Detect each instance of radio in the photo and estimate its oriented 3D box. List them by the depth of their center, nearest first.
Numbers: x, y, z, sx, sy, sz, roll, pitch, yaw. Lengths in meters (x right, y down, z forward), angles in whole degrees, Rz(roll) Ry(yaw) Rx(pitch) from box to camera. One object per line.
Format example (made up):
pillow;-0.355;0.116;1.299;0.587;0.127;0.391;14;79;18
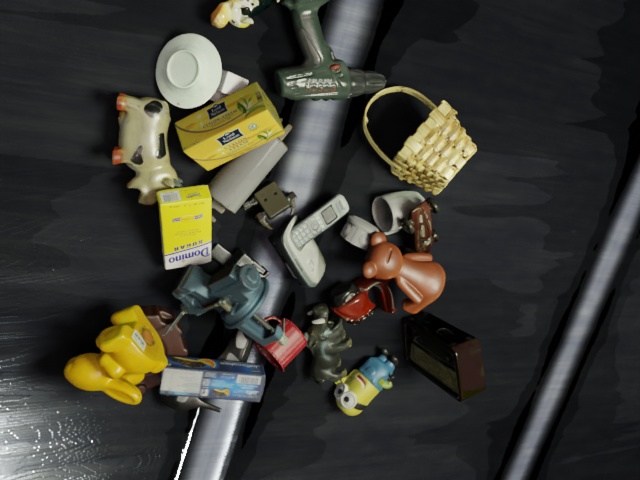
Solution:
radio;0.282;0.261;1.251;0.073;0.230;0.131;-15;107;-21

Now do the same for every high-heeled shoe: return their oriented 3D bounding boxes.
high-heeled shoe;-0.237;0.252;1.150;0.145;0.086;0.248;22;77;5

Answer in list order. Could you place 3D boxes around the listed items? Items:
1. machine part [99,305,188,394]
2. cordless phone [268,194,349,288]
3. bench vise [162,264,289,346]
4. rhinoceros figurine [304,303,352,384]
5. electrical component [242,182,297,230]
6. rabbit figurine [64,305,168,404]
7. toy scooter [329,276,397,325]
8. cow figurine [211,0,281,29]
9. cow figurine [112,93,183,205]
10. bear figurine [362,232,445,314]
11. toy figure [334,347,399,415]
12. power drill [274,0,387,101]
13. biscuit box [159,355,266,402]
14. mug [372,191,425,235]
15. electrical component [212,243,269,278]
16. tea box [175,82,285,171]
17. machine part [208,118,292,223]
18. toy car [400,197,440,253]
machine part;-0.355;0.221;1.084;0.179;0.056;0.179;-6;106;-21
cordless phone;-0.002;-0.003;1.144;0.184;0.089;0.146;-36;115;-13
bench vise;-0.165;0.140;1.057;0.224;0.129;0.240;-32;117;27
rhinoceros figurine;0.011;0.235;1.229;0.112;0.073;0.190;-3;109;-10
electrical component;-0.098;-0.071;1.106;0.102;0.045;0.078;-40;85;-9
rabbit figurine;-0.382;0.224;0.998;0.173;0.122;0.162;-27;120;2
toy scooter;0.113;0.135;1.229;0.184;0.075;0.135;-35;112;-20
cow figurine;-0.125;-0.441;0.973;0.098;0.068;0.167;31;94;-32
cow figurine;-0.310;-0.159;0.976;0.127;0.086;0.194;4;103;-16
bear figurine;0.168;0.072;1.172;0.196;0.132;0.120;20;66;-14
toy figure;0.115;0.345;1.293;0.180;0.082;0.089;-42;114;-8
power drill;0.014;-0.375;1.046;0.232;0.086;0.207;-15;118;-14
biscuit box;-0.213;0.276;1.072;0.203;0.063;0.059;9;98;-13
mug;0.181;-0.059;1.202;0.107;0.081;0.109;-18;134;-23
electrical component;-0.172;0.055;1.111;0.075;0.048;0.119;-47;118;-4
tea box;-0.162;-0.203;0.976;0.170;0.098;0.068;-24;71;10
machine part;-0.144;-0.139;1.048;0.079;0.079;0.243;40;90;-26
toy car;0.227;-0.018;1.193;0.089;0.053;0.202;-35;153;-9
